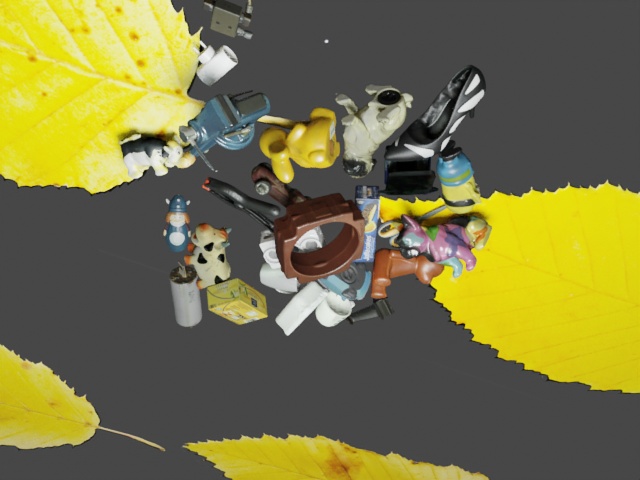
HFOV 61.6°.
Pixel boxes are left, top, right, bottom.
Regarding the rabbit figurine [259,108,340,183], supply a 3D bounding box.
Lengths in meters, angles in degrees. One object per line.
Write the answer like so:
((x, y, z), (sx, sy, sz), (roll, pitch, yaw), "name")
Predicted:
((-0.055, -0.200, 1.174), (0.173, 0.162, 0.121), (10, 142, 16), "rabbit figurine")

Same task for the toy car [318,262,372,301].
((0.047, 0.099, 1.428), (0.161, 0.109, 0.103), (29, 148, -11), "toy car")

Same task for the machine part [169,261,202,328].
((-0.372, 0.158, 1.494), (0.079, 0.079, 0.243), (4, 128, -2), "machine part")

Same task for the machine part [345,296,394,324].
((0.140, 0.208, 1.551), (0.139, 0.039, 0.084), (-18, 131, 13), "machine part")

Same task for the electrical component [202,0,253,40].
((-0.175, -0.438, 1.039), (0.102, 0.045, 0.078), (14, 156, -7), "electrical component")

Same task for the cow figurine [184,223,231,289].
((-0.280, 0.038, 1.392), (0.127, 0.085, 0.194), (-7, 131, 4), "cow figurine")

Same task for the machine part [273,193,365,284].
((-0.003, -0.004, 1.252), (0.201, 0.087, 0.201), (-16, 137, -14), "machine part")

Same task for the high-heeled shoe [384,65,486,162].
((0.237, -0.261, 1.131), (0.249, 0.086, 0.145), (-30, 145, 1), "high-heeled shoe")

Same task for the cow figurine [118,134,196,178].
((-0.367, -0.199, 1.211), (0.167, 0.068, 0.098), (-6, 121, 15), "cow figurine")

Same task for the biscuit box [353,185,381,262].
((0.113, -0.036, 1.340), (0.059, 0.063, 0.202), (1, 128, 1), "biscuit box")

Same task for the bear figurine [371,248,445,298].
((0.235, 0.084, 1.398), (0.196, 0.132, 0.120), (8, 151, 0), "bear figurine")

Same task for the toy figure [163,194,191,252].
((-0.357, -0.041, 1.351), (0.064, 0.058, 0.154), (-19, 137, -35), "toy figure")

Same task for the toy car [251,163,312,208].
((-0.078, -0.107, 1.270), (0.202, 0.089, 0.053), (37, 116, -25), "toy car")

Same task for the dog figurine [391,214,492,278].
((0.287, -0.015, 1.311), (0.219, 0.191, 0.108), (31, 164, -5), "dog figurine")

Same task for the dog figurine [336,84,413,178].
((0.123, -0.228, 1.177), (0.172, 0.121, 0.190), (-5, 142, 11), "dog figurine")

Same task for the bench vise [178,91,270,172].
((-0.219, -0.227, 1.128), (0.128, 0.224, 0.241), (50, 144, -13), "bench vise")

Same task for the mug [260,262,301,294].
((-0.105, 0.100, 1.450), (0.107, 0.081, 0.109), (9, 141, 7), "mug")

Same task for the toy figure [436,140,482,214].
((0.314, -0.141, 1.243), (0.089, 0.082, 0.180), (-13, 133, 25), "toy figure")

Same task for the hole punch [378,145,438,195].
((0.203, -0.160, 1.237), (0.142, 0.092, 0.115), (-4, 158, 1), "hole punch")

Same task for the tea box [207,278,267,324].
((-0.224, 0.170, 1.468), (0.098, 0.068, 0.169), (-17, 152, 13), "tea box")
